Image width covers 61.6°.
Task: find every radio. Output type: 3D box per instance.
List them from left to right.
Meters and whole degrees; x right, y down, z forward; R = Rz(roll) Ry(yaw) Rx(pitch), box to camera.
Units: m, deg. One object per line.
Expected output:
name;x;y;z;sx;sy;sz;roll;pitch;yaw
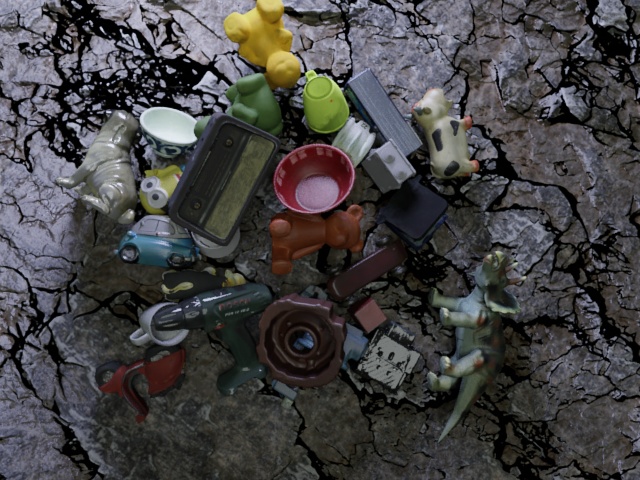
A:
radio;-0.185;-0.117;1.009;0.131;0.073;0.229;26;95;-23

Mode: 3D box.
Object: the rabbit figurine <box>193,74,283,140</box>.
rabbit figurine;-0.170;-0.228;1.081;0.170;0.121;0.159;-36;115;-21

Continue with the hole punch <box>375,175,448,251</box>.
hole punch;0.202;-0.052;1.144;0.116;0.092;0.142;40;87;25

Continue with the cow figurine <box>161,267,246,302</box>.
cow figurine;-0.230;0.087;1.074;0.167;0.098;0.068;-3;86;-13

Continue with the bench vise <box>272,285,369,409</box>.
bench vise;-0.031;0.218;1.087;0.224;0.129;0.240;31;81;-3

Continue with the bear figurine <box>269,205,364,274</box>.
bear figurine;-0.002;-0.005;1.092;0.196;0.132;0.120;1;113;-2

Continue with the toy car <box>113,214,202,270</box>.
toy car;-0.314;0.001;1.050;0.162;0.109;0.102;5;91;8

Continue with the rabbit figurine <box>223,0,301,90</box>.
rabbit figurine;-0.098;-0.364;1.070;0.122;0.162;0.173;-31;71;-8

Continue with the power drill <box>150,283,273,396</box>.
power drill;-0.190;0.191;1.039;0.232;0.086;0.207;-22;106;-25

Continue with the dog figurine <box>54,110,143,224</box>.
dog figurine;-0.387;-0.144;1.047;0.172;0.121;0.190;36;84;-3

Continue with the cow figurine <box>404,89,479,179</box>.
cow figurine;0.257;-0.226;1.148;0.127;0.085;0.194;-10;91;-13

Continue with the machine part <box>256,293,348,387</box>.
machine part;-0.032;0.186;1.001;0.179;0.056;0.179;2;98;11

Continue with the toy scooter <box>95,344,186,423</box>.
toy scooter;-0.342;0.284;1.069;0.184;0.075;0.135;-22;91;-4

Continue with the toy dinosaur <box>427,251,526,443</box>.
toy dinosaur;0.331;0.218;1.135;0.192;0.131;0.404;1;95;-6

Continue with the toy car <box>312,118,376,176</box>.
toy car;0.042;-0.165;1.132;0.073;0.056;0.201;35;86;-5

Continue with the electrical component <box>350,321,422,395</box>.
electrical component;0.143;0.242;1.136;0.115;0.058;0.134;29;86;-7

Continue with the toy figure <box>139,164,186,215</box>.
toy figure;-0.273;-0.109;1.082;0.180;0.089;0.082;-27;57;-16

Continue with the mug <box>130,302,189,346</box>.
mug;-0.320;0.169;1.049;0.109;0.107;0.080;-40;110;-28

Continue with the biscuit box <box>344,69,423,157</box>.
biscuit box;0.132;-0.263;1.143;0.063;0.059;0.202;-35;94;-5

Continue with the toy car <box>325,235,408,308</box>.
toy car;0.099;0.063;1.126;0.202;0.053;0.089;-30;91;-26
